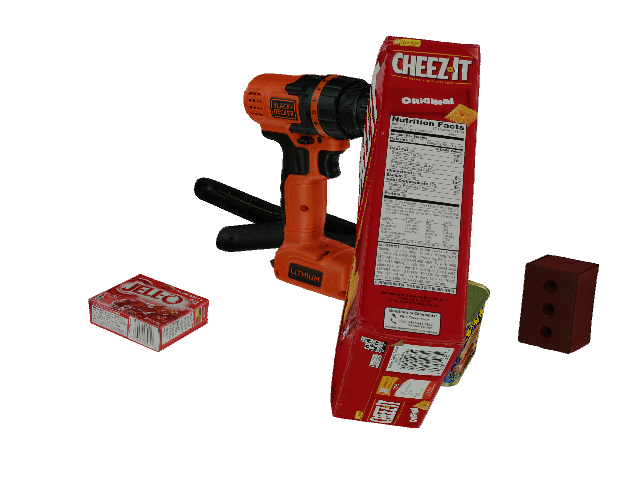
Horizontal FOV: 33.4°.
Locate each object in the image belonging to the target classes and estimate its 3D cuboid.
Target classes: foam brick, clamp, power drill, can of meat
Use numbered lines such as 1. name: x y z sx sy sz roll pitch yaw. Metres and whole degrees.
1. foam brick: 0.218 0.058 0.978 0.053 0.078 0.051 12 17 34
2. clamp: -0.030 -0.009 1.131 0.209 0.036 0.164 14 20 -13
3. power drill: 0.011 -0.048 0.905 0.057 0.188 0.185 -17 21 -37
4. can of meat: 0.145 0.102 1.188 0.057 0.084 0.102 17 30 19

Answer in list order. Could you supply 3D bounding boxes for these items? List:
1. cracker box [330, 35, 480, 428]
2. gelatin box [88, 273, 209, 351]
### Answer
1. cracker box: 0.055 -0.002 0.716 0.072 0.213 0.164 7 -27 -1
2. gelatin box: -0.162 0.066 1.010 0.089 0.030 0.073 19 27 28
